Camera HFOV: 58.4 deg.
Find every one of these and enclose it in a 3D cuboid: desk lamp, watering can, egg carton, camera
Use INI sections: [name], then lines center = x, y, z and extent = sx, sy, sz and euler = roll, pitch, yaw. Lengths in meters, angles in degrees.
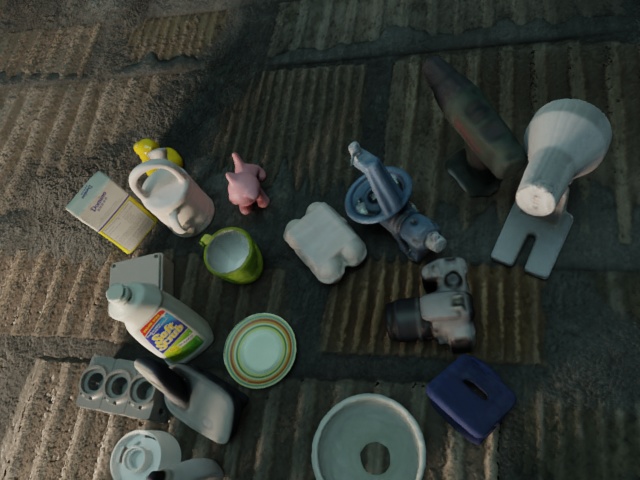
[desk lamp]
center = 0.348, -0.076, 0.872
extent = 0.117, 0.214, 0.203
euler = 21, 72, 24
[watering can]
center = -0.288, -0.095, 1.079
extent = 0.101, 0.194, 0.172
euler = -42, 61, -6
[egg carton]
center = 0.009, 0.004, 1.015
extent = 0.107, 0.069, 0.150
euler = -40, 61, -5
[camera]
center = 0.171, 0.103, 0.901
extent = 0.136, 0.101, 0.143
euler = -8, 63, 12

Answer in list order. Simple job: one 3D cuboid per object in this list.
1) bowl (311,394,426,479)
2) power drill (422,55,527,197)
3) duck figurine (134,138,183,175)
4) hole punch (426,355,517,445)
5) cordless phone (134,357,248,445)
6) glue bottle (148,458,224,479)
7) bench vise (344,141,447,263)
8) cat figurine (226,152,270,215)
[bowl]
center = 0.076, 0.316, 0.840
extent = 0.167, 0.075, 0.167
euler = -7, 63, 13
[power drill]
center = 0.249, -0.171, 0.950
extent = 0.075, 0.209, 0.229
euler = -33, 60, -1
[duck figurine]
center = -0.343, -0.175, 1.196
extent = 0.104, 0.086, 0.077
euler = 23, 73, 25
[hole punch]
center = 0.219, 0.225, 0.833
extent = 0.108, 0.091, 0.101
euler = 39, 80, 28
[cordless phone]
center = -0.206, 0.243, 0.895
extent = 0.147, 0.185, 0.094
euler = 20, 72, 24
[glue bottle]
center = -0.207, 0.357, 0.847
extent = 0.078, 0.173, 0.037
euler = -46, 61, -8
[bench vise]
center = 0.123, -0.071, 0.931
extent = 0.206, 0.220, 0.121
euler = 23, 73, 25
[cat figurine]
center = -0.144, -0.109, 1.087
extent = 0.067, 0.118, 0.127
euler = -19, 61, 7
